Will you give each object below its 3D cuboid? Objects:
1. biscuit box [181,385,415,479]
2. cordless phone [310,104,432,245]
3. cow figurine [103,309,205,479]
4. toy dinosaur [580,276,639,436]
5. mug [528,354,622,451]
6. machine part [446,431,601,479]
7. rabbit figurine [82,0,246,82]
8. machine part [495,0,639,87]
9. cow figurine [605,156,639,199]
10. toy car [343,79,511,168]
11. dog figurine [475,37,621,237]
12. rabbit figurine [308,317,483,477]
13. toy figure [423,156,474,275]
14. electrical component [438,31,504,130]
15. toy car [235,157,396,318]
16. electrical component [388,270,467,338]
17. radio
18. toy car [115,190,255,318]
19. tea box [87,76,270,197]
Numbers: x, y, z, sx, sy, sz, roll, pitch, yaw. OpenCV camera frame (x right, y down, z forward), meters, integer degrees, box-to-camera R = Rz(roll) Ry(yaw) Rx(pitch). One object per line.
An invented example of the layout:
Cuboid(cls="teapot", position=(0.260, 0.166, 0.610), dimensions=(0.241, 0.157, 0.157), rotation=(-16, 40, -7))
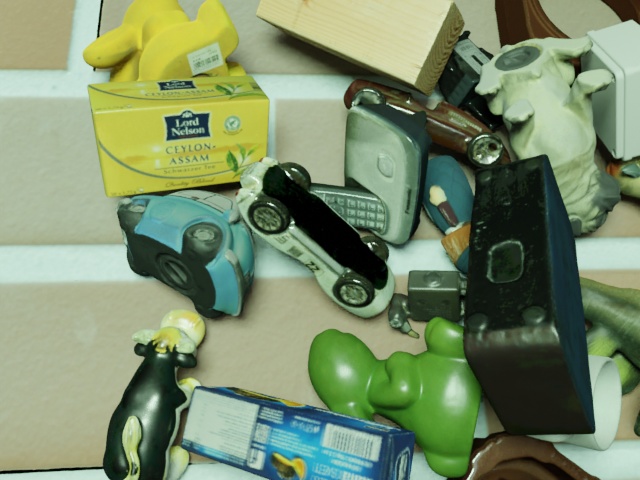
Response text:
Cuboid(cls="biscuit box", position=(-0.023, 0.174, 0.467), dimensions=(0.203, 0.062, 0.059), rotation=(4, 76, 30))
Cuboid(cls="cordless phone", position=(0.018, -0.073, 0.564), dimensions=(0.184, 0.146, 0.089), rotation=(5, 45, 7))
Cuboid(cls="cow figurine", position=(-0.154, 0.140, 0.502), dimensions=(0.068, 0.098, 0.167), rotation=(6, 72, 4))
Cuboid(cls="toy dinosaur", position=(0.377, 0.109, 0.550), dimensions=(0.472, 0.105, 0.198), rotation=(25, 76, 15))
Cuboid(cls="mug", position=(0.210, 0.151, 0.505), dimensions=(0.109, 0.107, 0.080), rotation=(-28, 108, -39))
Cuboid(cls="machine part", position=(0.190, 0.273, 0.506), dimensions=(0.179, 0.056, 0.179), rotation=(1, 73, -4))
Cuboid(cls="rabbit figurine", position=(-0.179, -0.216, 0.623), dimensions=(0.162, 0.121, 0.173), rotation=(-29, 62, -3))
Cuboid(cls="machine part", position=(0.337, -0.283, 0.681), dimensions=(0.202, 0.087, 0.201), rotation=(0, 73, -3))
Cuboid(cls="cow figurine", position=(0.408, -0.051, 0.616), dimensions=(0.127, 0.085, 0.195), rotation=(-31, 78, -19))
Cuboid(cls="toy car", position=(0.124, -0.135, 0.612), dimensions=(0.202, 0.089, 0.053), rotation=(21, 106, 4))
Cuboid(cls="dog figurine", position=(0.257, -0.113, 0.608), dimensions=(0.121, 0.190, 0.172), rotation=(-14, 43, 21))
Cuboid(cls="rabbit figurine", position=(0.066, 0.149, 0.525), dimensions=(0.170, 0.121, 0.159), rotation=(11, 78, 18))
Cuboid(cls="toy figure", position=(0.156, -0.019, 0.594), dimensions=(0.064, 0.057, 0.154), rotation=(-10, 70, -20))
Cuboid(cls="electrical component", position=(0.184, -0.191, 0.647), dimensions=(0.075, 0.047, 0.119), rotation=(-24, 70, -31))
Cuboid(cls="toy car", position=(-0.001, -0.002, 0.544), dimensions=(0.201, 0.056, 0.073), rotation=(41, 45, -15))
Cuboid(cls="electrical component", position=(0.122, 0.070, 0.557), dimensions=(0.102, 0.078, 0.045), rotation=(4, 54, 11))
Cuboid(cls="radio", position=(0.184, 0.039, 0.475), dimensions=(0.073, 0.131, 0.230), rotation=(-14, 40, 30))
Cuboid(cls="toy car", position=(-0.125, 0.000, 0.555), dimensions=(0.162, 0.109, 0.103), rotation=(24, 46, 21))
Cuboid(cls="tea box", position=(-0.143, -0.110, 0.557), dimensions=(0.170, 0.098, 0.068), rotation=(-11, 43, -20))
